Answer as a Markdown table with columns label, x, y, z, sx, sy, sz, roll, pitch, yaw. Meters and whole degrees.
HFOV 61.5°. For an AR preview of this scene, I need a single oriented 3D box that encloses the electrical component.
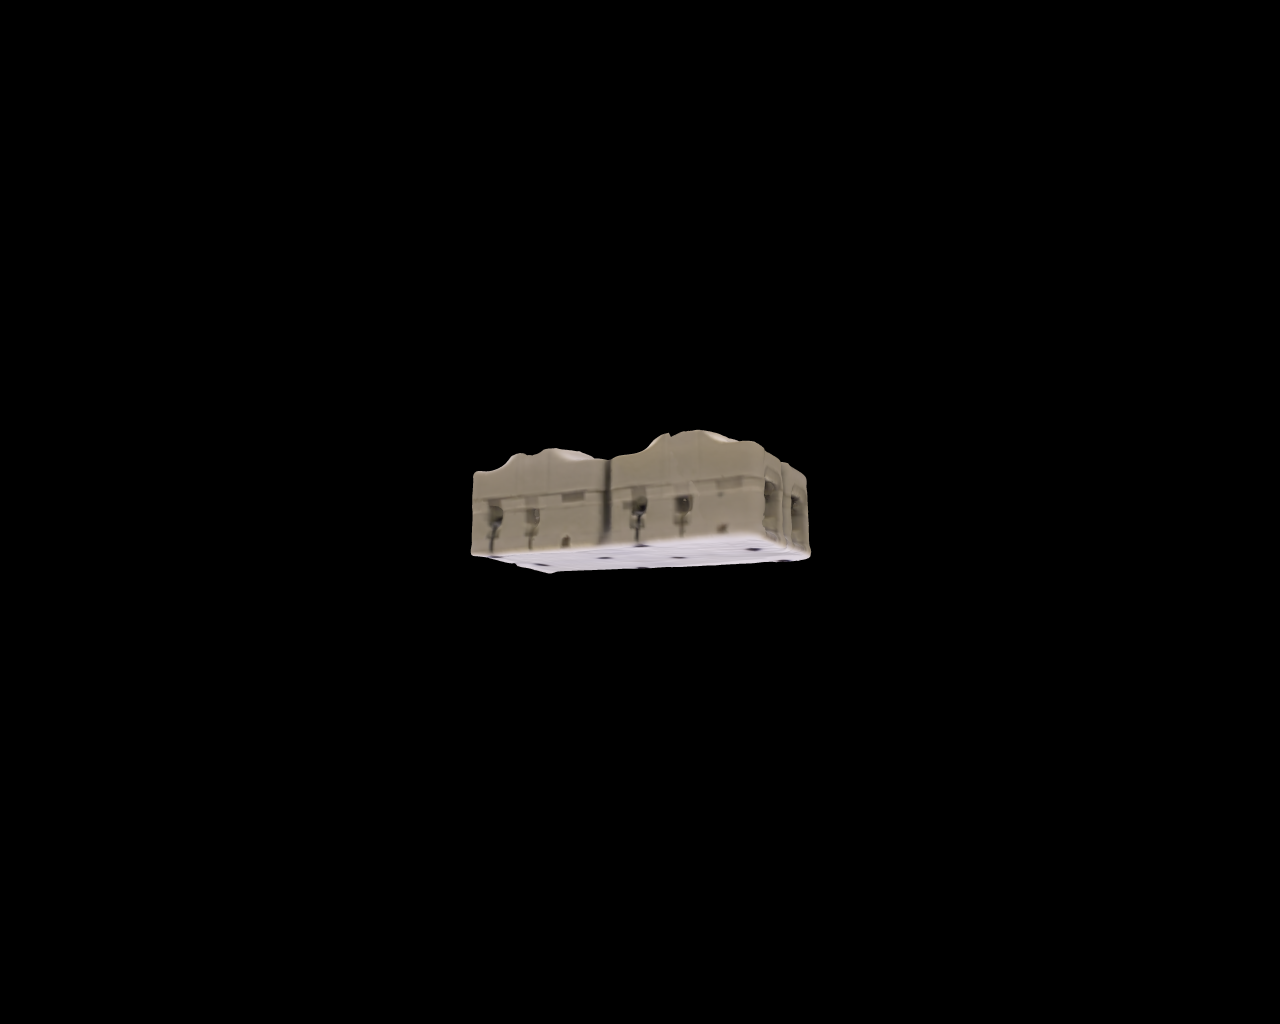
| label | x | y | z | sx | sy | sz | roll | pitch | yaw |
| --- | --- | --- | --- | --- | --- | --- | --- | --- | --- |
| electrical component | 0.001 | -0.003 | 0.650 | 0.186 | 0.060 | 0.105 | -5 | -11 | 24 |
